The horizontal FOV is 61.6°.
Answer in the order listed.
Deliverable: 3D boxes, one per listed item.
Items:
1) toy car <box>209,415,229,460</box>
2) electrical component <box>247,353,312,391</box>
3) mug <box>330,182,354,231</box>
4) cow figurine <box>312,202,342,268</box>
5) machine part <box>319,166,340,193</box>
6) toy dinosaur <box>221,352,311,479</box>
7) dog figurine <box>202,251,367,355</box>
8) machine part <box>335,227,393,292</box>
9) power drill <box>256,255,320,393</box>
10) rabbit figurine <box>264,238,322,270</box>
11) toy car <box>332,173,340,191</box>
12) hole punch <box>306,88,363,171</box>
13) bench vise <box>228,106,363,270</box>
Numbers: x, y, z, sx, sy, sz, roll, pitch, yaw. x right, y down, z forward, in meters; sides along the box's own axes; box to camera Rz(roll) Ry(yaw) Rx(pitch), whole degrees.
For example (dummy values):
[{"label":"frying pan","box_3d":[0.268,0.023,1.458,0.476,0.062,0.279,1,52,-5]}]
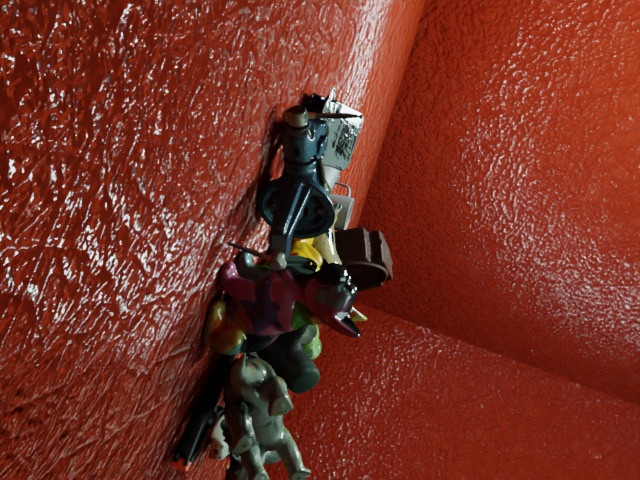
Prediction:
[{"label":"toy car","box_3d":[-0.185,0.388,1.166,0.202,0.056,0.073,-60,161,-65]},{"label":"electrical component","box_3d":[-0.102,0.278,1.185,0.134,0.115,0.058,-27,138,-53]},{"label":"mug","box_3d":[0.021,-0.082,1.241,0.081,0.107,0.109,-17,122,-83]},{"label":"cow figurine","box_3d":[-0.002,-0.003,1.153,0.085,0.127,0.195,17,57,-79]},{"label":"machine part","box_3d":[0.011,-0.159,1.056,0.079,0.079,0.243,102,9,-49]},{"label":"toy dinosaur","box_3d":[-0.109,0.276,0.886,0.192,0.131,0.404,46,-36,50]},{"label":"dog figurine","box_3d":[-0.045,0.109,0.785,0.108,0.219,0.191,-30,139,-74]},{"label":"machine part","box_3d":[0.066,0.056,1.280,0.200,0.202,0.087,55,29,-60]},{"label":"power drill","box_3d":[-0.062,0.132,0.928,0.232,0.086,0.207,48,-59,48]},{"label":"rabbit figurine","box_3d":[-0.054,0.020,1.042,0.173,0.122,0.162,-84,176,-47]},{"label":"toy car","box_3d":[0.038,-0.184,1.337,0.089,0.053,0.202,94,18,-55]},{"label":"hole punch","box_3d":[-0.001,-0.188,0.926,0.115,0.092,0.142,10,104,-54]},{"label":"bench vise","box_3d":[-0.035,-0.066,0.780,0.223,0.129,0.241,104,2,-48]}]
